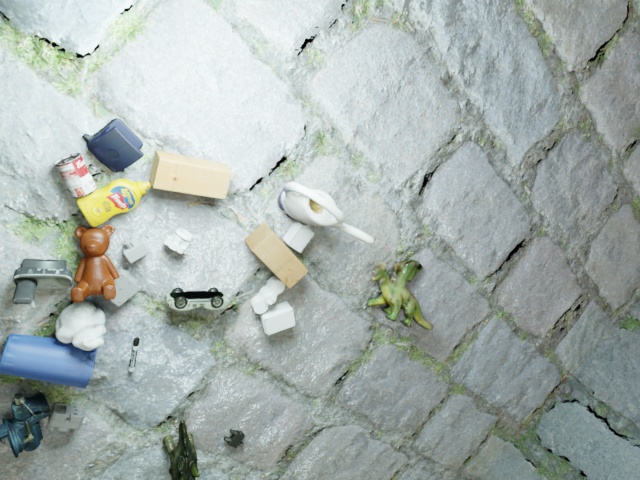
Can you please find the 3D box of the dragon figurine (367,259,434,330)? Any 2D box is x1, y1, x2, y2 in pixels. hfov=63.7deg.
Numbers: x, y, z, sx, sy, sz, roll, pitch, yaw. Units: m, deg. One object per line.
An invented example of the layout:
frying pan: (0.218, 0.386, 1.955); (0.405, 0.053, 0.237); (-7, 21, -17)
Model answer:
dragon figurine: (0.333, 0.195, 1.982); (0.407, 0.242, 0.123); (22, 2, -33)

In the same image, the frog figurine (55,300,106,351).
frog figurine: (-0.681, 0.251, 1.468); (0.138, 0.120, 0.161); (-20, 28, -17)

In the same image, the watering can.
watering can: (0.005, -0.082, 1.630); (0.343, 0.105, 0.225); (36, -14, -33)
